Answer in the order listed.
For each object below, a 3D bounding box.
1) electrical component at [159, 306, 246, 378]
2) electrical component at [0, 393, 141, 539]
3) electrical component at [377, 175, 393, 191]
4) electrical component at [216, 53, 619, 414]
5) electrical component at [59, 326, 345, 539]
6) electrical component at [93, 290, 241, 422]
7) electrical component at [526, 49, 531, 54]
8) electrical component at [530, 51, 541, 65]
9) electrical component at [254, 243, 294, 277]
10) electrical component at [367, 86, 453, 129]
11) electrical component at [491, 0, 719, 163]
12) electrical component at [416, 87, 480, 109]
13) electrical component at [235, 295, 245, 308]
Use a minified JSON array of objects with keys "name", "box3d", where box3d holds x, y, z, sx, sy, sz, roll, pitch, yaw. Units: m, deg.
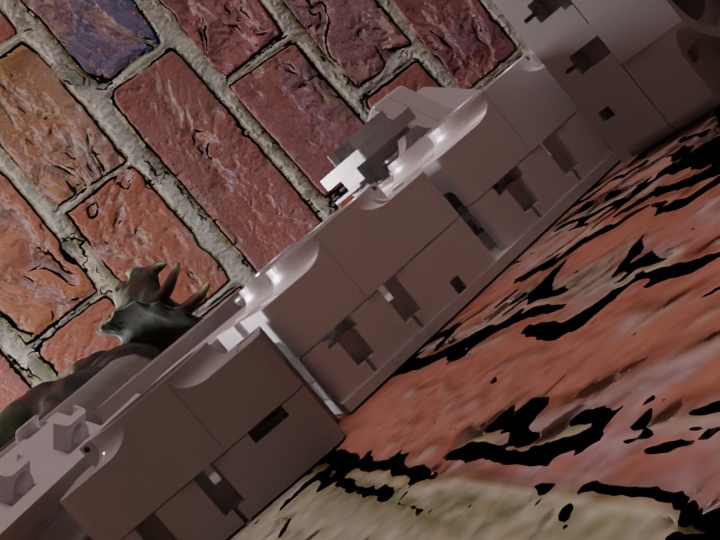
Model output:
[{"name":"electrical component","box3d":[-0.077,0.063,0.609,0.100,0.048,0.099,-39,4,14]},{"name":"electrical component","box3d":[-0.131,0.108,0.433,0.121,0.063,0.078,-48,-31,-61]},{"name":"electrical component","box3d":[0.055,-0.053,0.653,0.100,0.048,0.100,-36,6,-15]},{"name":"electrical component","box3d":[0.027,-0.019,0.483,0.186,0.060,0.105,-41,5,-20]},{"name":"electrical component","box3d":[-0.059,0.065,0.392,0.089,0.055,0.050,-40,4,-3]},{"name":"electrical component","box3d":[-0.110,0.075,0.719,0.113,0.057,0.078,-38,5,20]},{"name":"electrical component","box3d":[0.138,-0.138,0.812,0.047,0.055,0.055,-44,5,-12]},{"name":"electrical component","box3d":[0.116,-0.100,0.584,0.058,0.057,0.078,-40,4,-6]},{"name":"electrical component","box3d":[-0.053,0.012,0.876,0.066,0.055,0.048,-38,5,24]},{"name":"electrical component","box3d":[0.051,-0.088,0.823,0.061,0.096,0.061,-45,-22,-52]},{"name":"electrical component","box3d":[0.138,-0.128,0.454,0.150,0.089,0.062,-43,5,-37]},{"name":"electrical component","box3d":[0.072,-0.112,0.907,0.100,0.048,0.100,10,38,35]},{"name":"electrical component","box3d":[-0.044,0.026,0.669,0.045,0.055,0.045,-40,4,4]}]
